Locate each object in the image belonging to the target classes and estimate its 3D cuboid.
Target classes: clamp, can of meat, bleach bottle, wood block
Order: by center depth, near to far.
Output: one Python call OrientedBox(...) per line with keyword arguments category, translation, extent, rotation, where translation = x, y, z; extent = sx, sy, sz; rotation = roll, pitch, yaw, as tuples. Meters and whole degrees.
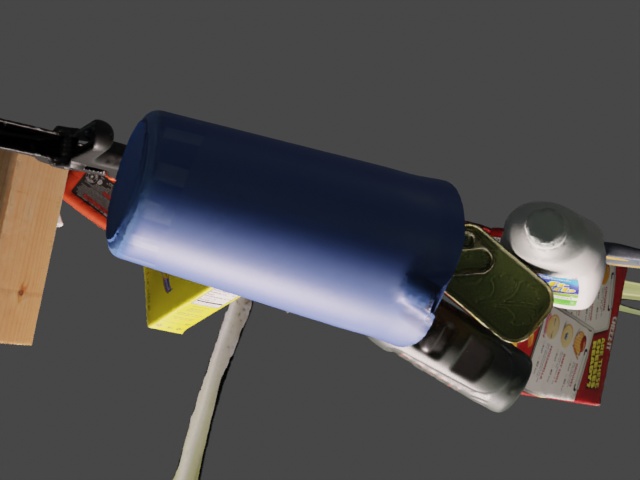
OrientedBox(category="can of meat", translation=(0.131, 0.033, 0.870), extent=(0.102, 0.057, 0.084), rotation=(39, 179, -2))
OrientedBox(category="bleach bottle", translation=(0.192, 0.009, 0.913), extent=(0.103, 0.068, 0.250), rotation=(17, 175, 18))
OrientedBox(category="clamp", translation=(-0.213, -0.080, 0.930), extent=(0.165, 0.036, 0.209), rotation=(7, 176, 22))
OrientedBox(category="wood block", translation=(-0.323, -0.007, 1.055), extent=(0.090, 0.206, 0.090), rotation=(9, 175, 22))

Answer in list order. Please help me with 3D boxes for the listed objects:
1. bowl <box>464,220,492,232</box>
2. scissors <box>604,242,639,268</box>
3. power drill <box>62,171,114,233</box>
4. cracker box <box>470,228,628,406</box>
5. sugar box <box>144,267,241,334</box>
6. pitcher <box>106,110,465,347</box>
OrientedBox(category="bowl", translation=(0.108, 0.005, 1.149), extent=(0.162, 0.055, 0.162), rotation=(11, 176, 1))
OrientedBox(category="scissors", translation=(0.317, 0.016, 0.998), extent=(0.096, 0.016, 0.202), rotation=(12, 176, -17))
OrientedBox(category="power drill", translation=(-0.226, -0.028, 1.215), extent=(0.184, 0.057, 0.188), rotation=(35, 171, -3))
OrientedBox(category="cracker box", translation=(0.242, 0.086, 1.143), extent=(0.072, 0.164, 0.213), rotation=(11, 177, 40))
OrientedBox(category="sugar box", translation=(-0.092, 0.008, 0.945), extent=(0.048, 0.093, 0.177), rotation=(13, 147, -38))
OrientedBox(category="pitcher", translation=(-0.029, -0.014, 0.793), extent=(0.242, 0.145, 0.149), rotation=(16, 153, -20))
